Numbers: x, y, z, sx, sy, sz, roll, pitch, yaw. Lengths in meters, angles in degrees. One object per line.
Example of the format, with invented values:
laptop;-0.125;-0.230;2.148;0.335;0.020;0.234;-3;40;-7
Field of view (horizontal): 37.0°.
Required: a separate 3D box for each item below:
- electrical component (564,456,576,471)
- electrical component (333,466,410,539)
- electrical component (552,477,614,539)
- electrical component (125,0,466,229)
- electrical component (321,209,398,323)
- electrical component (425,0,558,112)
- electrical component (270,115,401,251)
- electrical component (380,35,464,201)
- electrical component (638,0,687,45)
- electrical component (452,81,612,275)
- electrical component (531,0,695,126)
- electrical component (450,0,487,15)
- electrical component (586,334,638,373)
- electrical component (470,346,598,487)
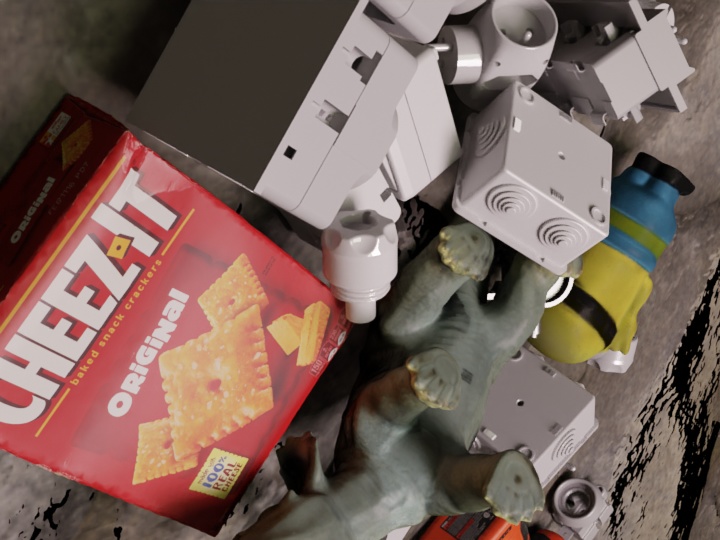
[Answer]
electrical component;0.148;0.143;0.896;0.047;0.077;0.065;-42;135;-20
electrical component;0.019;0.148;0.789;0.089;0.056;0.050;-57;138;-5
electrical component;0.211;0.228;1.029;0.066;0.048;0.055;-50;145;-12
electrical component;-0.016;-0.124;0.504;0.060;0.105;0.186;29;91;-49
electrical component;0.000;0.000;0.613;0.043;0.043;0.062;-23;126;-34
electrical component;0.074;-0.136;0.679;0.079;0.043;0.077;-6;160;-17
electrical component;-0.025;-0.054;0.636;0.050;0.056;0.089;-47;136;-15
electrical component;0.015;-0.087;0.653;0.061;0.062;0.096;-41;134;-21
electrical component;0.199;-0.176;0.772;0.066;0.077;0.047;24;94;-48
electrical component;0.111;-0.059;0.675;0.100;0.048;0.099;30;47;-19
electrical component;0.151;-0.135;0.705;0.063;0.121;0.078;-36;112;-8
electrical component;0.054;-0.189;0.649;0.066;0.048;0.055;-51;130;-11
electrical component;0.224;0.056;0.950;0.043;0.043;0.062;-9;116;-42
electrical component;0.127;0.116;0.847;0.100;0.100;0.048;-43;148;-20
